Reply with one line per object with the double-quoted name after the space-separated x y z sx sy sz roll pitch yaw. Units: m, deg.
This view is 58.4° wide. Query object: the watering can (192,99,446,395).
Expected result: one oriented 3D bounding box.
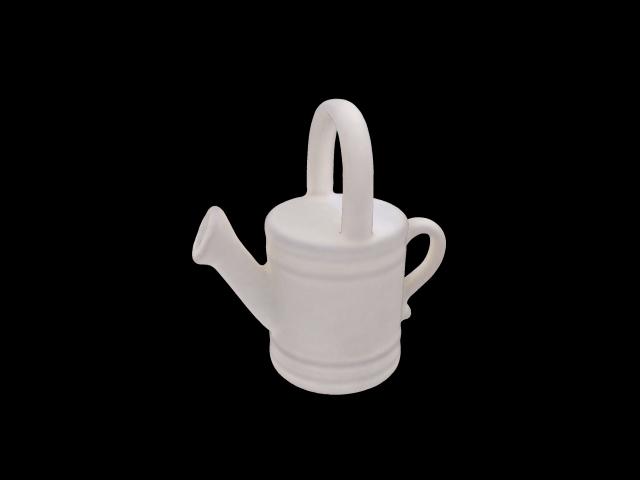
0.004 0.002 0.398 0.173 0.194 0.100 -17 29 -33 "watering can"
